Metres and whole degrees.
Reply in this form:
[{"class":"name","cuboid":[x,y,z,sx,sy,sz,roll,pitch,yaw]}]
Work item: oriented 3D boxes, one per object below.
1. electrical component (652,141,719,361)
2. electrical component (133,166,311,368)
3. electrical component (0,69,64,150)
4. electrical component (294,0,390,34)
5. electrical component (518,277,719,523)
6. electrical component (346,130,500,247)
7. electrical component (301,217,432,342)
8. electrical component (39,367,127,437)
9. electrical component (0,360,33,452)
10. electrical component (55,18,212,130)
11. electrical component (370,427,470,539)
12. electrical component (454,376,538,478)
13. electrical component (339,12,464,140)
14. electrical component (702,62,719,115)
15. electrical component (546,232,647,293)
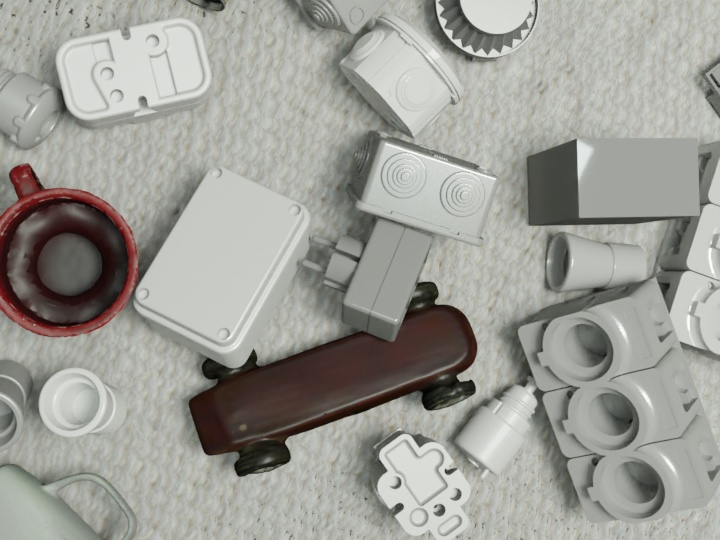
[{"class":"electrical component","cuboid":[0.274,-0.010,0.785,0.089,0.062,0.150,19,87,-8]},{"class":"electrical component","cuboid":[-0.089,-0.002,0.711,0.078,0.057,0.113,25,73,9]},{"class":"electrical component","cuboid":[-0.233,-0.113,0.716,0.062,0.048,0.048,32,85,0]},{"class":"electrical component","cuboid":[-0.010,-0.219,0.725,0.099,0.048,0.099,-48,130,-12]},{"class":"electrical component","cuboid":[0.181,0.093,0.748,0.089,0.062,0.150,-19,93,34]},{"class":"electrical component","cuboid":[0.042,-0.058,0.731,0.100,0.099,0.048,17,100,-8]},{"class":"electrical component","cuboid":[0.000,0.000,0.718,0.077,0.047,0.065,21,72,5]},{"class":"electrical component","cuboid":[-0.179,0.090,0.711,0.044,0.065,0.044,-1,78,5]},{"class":"electrical component","cuboid":[-0.236,0.085,0.702,0.044,0.065,0.044,-2,108,-6]},{"class":"electrical component","cuboid":[-0.150,-0.130,0.720,0.095,0.059,0.053,-14,92,-9]},{"class":"electrical component","cuboid":[0.039,0.146,0.749,0.058,0.057,0.078,-35,95,-7]},{"class":"electrical component","cuboid":[0.102,0.110,0.768,0.040,0.040,0.078,40,84,-7]},{"class":"electrical component","cuboid":[0.029,-0.133,0.739,0.051,0.080,0.080,-45,96,-1]},{"class":"electrical component","cuboid":[0.327,-0.150,0.793,0.121,0.063,0.078,-38,95,-7]},{"class":"electrical component","cuboid":[0.174,-0.003,0.780,0.065,0.044,0.044,5,89,-14]}]
